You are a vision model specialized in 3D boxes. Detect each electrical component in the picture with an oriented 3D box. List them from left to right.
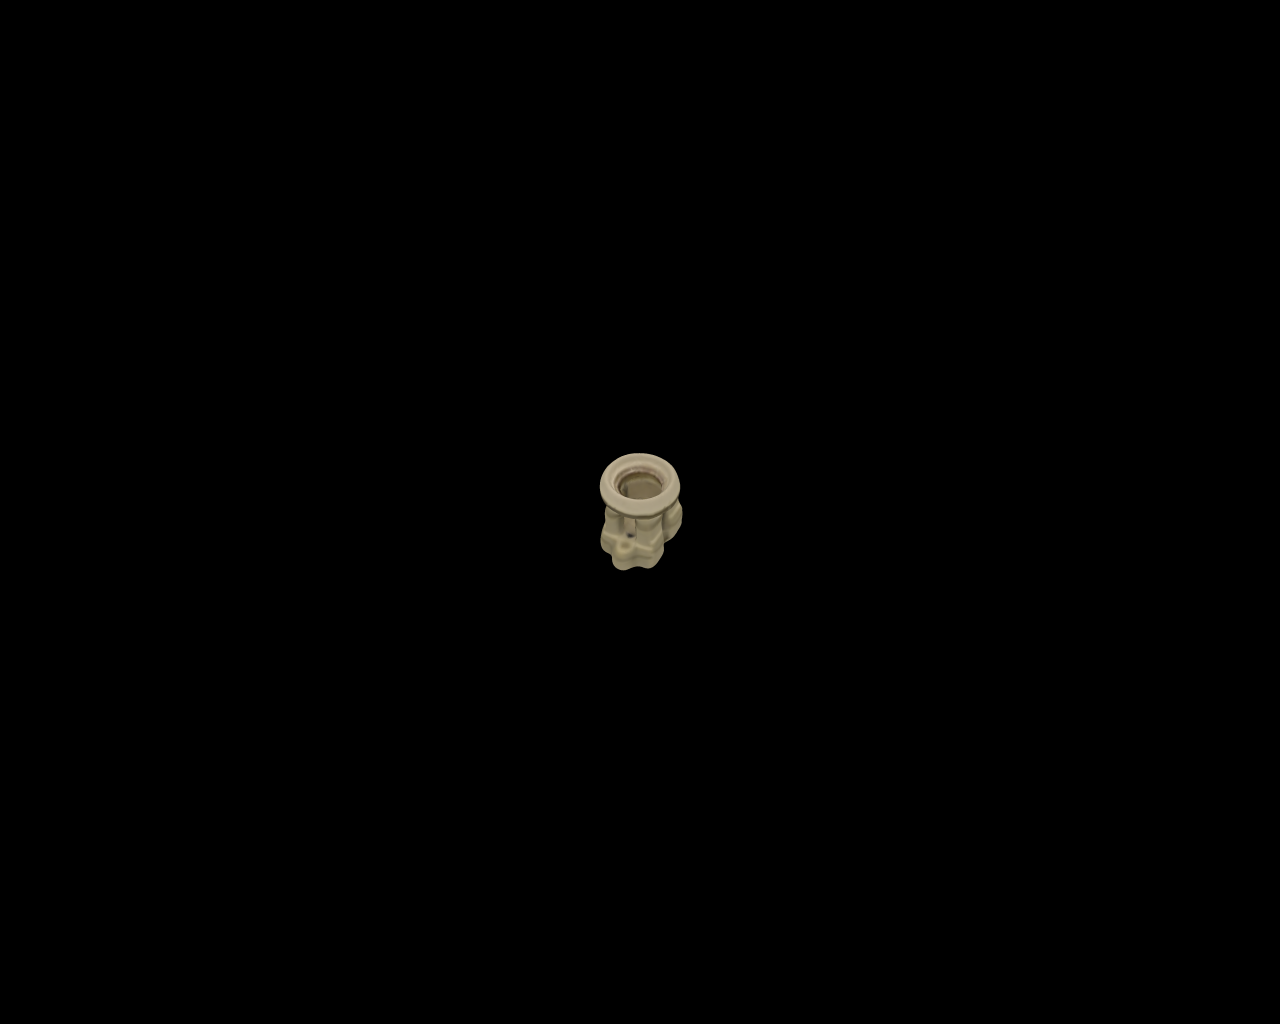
[{"bbox_3d":[0.001,-0.003,0.650,0.048,0.055,0.066,20,50,17],"label":"electrical component"}]
